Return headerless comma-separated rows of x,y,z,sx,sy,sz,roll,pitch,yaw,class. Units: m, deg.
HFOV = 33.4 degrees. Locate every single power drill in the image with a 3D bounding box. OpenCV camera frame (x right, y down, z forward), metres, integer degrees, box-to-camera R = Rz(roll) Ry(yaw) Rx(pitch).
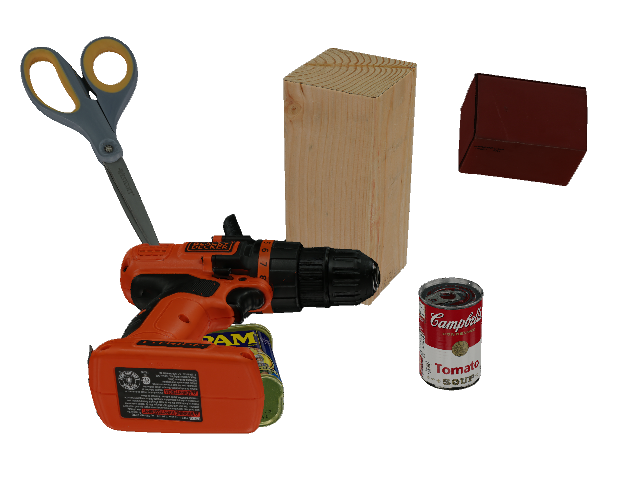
-0.058,0.053,0.693,0.184,0.057,0.187,-1,22,9,power drill

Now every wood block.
0.026,-0.058,0.973,0.091,0.206,0.090,15,34,24,wood block

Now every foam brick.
0.137,-0.075,0.726,0.078,0.051,0.053,8,-24,-2,foam brick

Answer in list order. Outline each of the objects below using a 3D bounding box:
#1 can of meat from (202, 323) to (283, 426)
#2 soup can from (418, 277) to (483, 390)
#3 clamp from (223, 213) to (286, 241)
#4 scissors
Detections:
-0.086,0.120,0.930,0.102,0.057,0.084,-4,27,-10,can of meat
0.139,0.100,1.141,0.068,0.102,0.068,-2,24,1,soup can
-0.068,0.028,1.257,0.120,0.039,0.171,-2,41,10,clamp
-0.148,-0.082,0.805,0.096,0.202,0.016,-36,-17,-22,scissors
